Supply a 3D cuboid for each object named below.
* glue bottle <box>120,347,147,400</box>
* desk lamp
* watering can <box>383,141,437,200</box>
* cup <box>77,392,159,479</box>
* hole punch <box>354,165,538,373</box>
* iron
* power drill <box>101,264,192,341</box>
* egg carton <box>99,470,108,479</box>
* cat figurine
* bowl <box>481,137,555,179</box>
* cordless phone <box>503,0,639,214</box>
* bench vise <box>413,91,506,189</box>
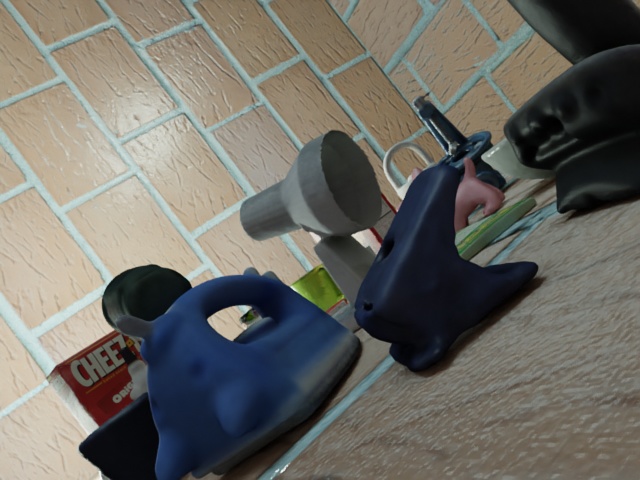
[{"bbox_3d":[-0.243,0.231,0.849,0.078,0.173,0.037,-37,-2,-18],"label":"glue bottle"},{"bbox_3d":[0.006,0.003,0.700,0.203,0.213,0.118,-39,-3,34],"label":"desk lamp"},{"bbox_3d":[0.204,-0.110,1.159,0.101,0.194,0.173,-37,-3,-13],"label":"watering can"},{"bbox_3d":[-0.193,0.227,0.618,0.092,0.095,0.117,-37,-3,-12],"label":"cup"},{"bbox_3d":[0.060,0.017,0.355,0.101,0.091,0.108,-37,-3,-7],"label":"hole punch"},{"bbox_3d":[-0.056,0.084,0.494,0.118,0.141,0.259,-39,-3,25],"label":"iron"},{"bbox_3d":[-0.143,0.114,0.572,0.076,0.208,0.229,-36,-3,-28],"label":"power drill"},{"bbox_3d":[-0.206,0.260,0.728,0.150,0.069,0.107,-37,-3,-21],"label":"egg carton"},{"bbox_3d":[0.179,-0.064,0.822,0.127,0.117,0.067,-39,-3,23],"label":"cat figurine"},{"bbox_3d":[0.276,-0.121,0.663,0.167,0.074,0.167,-38,-3,-2],"label":"bowl"},{"bbox_3d":[0.160,-0.118,0.378,0.094,0.185,0.147,-37,-3,-11],"label":"cordless phone"},{"bbox_3d":[0.239,-0.161,1.040,0.121,0.219,0.207,-38,-3,1],"label":"bench vise"}]
